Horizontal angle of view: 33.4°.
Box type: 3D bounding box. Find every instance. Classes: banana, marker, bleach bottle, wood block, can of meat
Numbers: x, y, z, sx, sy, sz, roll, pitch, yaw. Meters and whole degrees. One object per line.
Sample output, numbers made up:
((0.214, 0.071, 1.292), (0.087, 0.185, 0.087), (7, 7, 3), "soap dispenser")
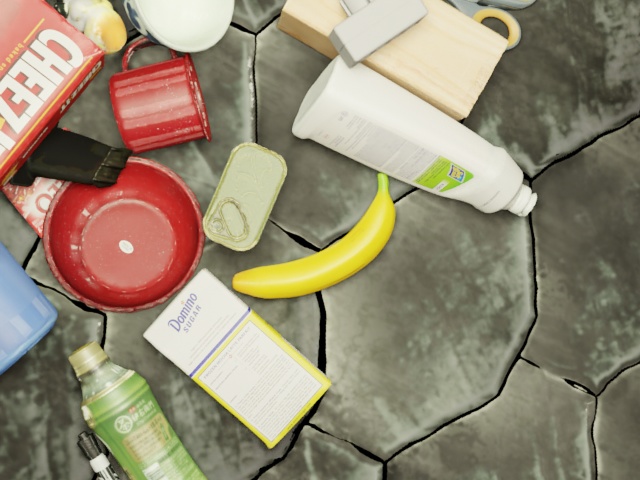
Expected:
((0.006, 0.013, 1.098), (0.197, 0.037, 0.070), (-35, 74, -5), "banana")
((-0.213, 0.249, 1.090), (0.020, 0.020, 0.121), (-30, 95, -4), "marker")
((0.104, -0.090, 1.080), (0.250, 0.103, 0.068), (28, 60, -12), "bleach bottle")
((0.070, -0.207, 1.067), (0.206, 0.091, 0.090), (29, 88, -5), "wood block")
((-0.076, -0.042, 1.061), (0.057, 0.084, 0.102), (23, 89, -6), "can of meat")

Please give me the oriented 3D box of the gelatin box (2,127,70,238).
((-0.266, -0.057, 1.070), (0.089, 0.030, 0.073), (-38, 95, -3), "gelatin box")

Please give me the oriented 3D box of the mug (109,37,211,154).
((-0.160, -0.144, 1.050), (0.081, 0.093, 0.117), (-14, 86, 0), "mug")

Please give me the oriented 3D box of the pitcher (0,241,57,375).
((-0.361, 0.016, 1.007), (0.145, 0.149, 0.243), (-40, 99, 1), "pitcher")

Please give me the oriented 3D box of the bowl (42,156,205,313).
((-0.190, 0.000, 1.049), (0.162, 0.055, 0.162), (-3, 102, -13), "bowl")

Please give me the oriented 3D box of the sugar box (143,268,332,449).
((-0.084, 0.119, 1.086), (0.176, 0.048, 0.093), (43, 88, -2), "sugar box")

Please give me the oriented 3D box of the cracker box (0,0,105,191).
((-0.329, -0.173, 0.967), (0.213, 0.072, 0.164), (38, 82, -8), "cracker box")

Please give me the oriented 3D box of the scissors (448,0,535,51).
((0.129, -0.245, 1.109), (0.201, 0.016, 0.096), (-1, 91, -5), "scissors")
